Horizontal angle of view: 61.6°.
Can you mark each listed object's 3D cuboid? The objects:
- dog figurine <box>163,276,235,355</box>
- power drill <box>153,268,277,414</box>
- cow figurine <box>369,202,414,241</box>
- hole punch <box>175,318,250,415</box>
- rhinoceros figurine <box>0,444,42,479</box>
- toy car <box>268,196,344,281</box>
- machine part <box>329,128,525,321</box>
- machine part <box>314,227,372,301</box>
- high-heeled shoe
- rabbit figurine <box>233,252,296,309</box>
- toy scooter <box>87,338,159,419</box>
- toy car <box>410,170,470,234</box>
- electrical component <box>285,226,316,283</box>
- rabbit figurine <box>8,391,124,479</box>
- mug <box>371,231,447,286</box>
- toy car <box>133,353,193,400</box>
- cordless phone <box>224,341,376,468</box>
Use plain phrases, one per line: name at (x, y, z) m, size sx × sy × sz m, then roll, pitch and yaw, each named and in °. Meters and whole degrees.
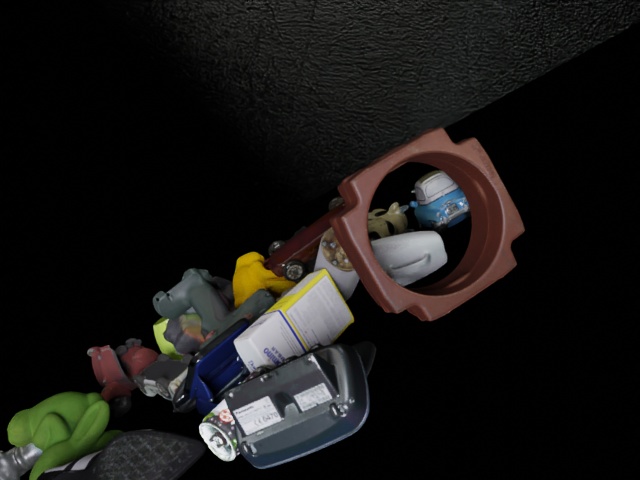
dog figurine at (-0.214, 0.165, 1.054) m, size 0.108 × 0.191 × 0.219 m, roll -63°, pitch 29°, yaw 17°
power drill at (-0.194, 0.146, 0.891) m, size 0.232 × 0.085 × 0.208 m, roll -42°, pitch 44°, yaw -18°
cow figurine at (0.109, -0.008, 1.016) m, size 0.127 × 0.085 × 0.195 m, roll -9°, pitch 23°, yaw 15°
hole punch at (-0.119, 0.189, 0.746) m, size 0.142 × 0.092 × 0.115 m, roll -41°, pitch -16°, yaw -41°
rhinoceros figurine at (-0.496, 0.359, 0.978) m, size 0.190 × 0.073 × 0.112 m, roll -37°, pitch 12°, yaw -38°
toy car at (-0.002, -0.003, 0.946) m, size 0.202 × 0.053 × 0.089 m, roll -36°, pitch 34°, yaw -6°
machine part at (0.129, -0.019, 0.668) m, size 0.201 × 0.201 × 0.087 m, roll -32°, pitch 5°, yaw -9°
machine part at (0.030, 0.043, 0.844) m, size 0.079 × 0.079 × 0.243 m, roll -33°, pitch -17°, yaw -20°
high-heeled shoe at (-0.248, 0.294, 0.668) m, size 0.249 × 0.086 × 0.145 m, roll -12°, pitch -23°, yaw 0°
rabbit figurine at (-0.083, 0.086, 1.072) m, size 0.173 × 0.121 × 0.162 m, roll -11°, pitch 13°, yaw 4°
toy scooter at (-0.385, 0.247, 1.048) m, size 0.075 × 0.135 × 0.184 m, roll -29°, pitch 7°, yaw 19°
toy car at (0.224, -0.078, 1.017) m, size 0.109 × 0.103 × 0.162 m, roll -30°, pitch 7°, yaw 6°
electrical component at (-0.009, 0.041, 1.031) m, size 0.115 × 0.134 × 0.058 m, roll -46°, pitch -20°, yaw -54°
rabbit figurine at (-0.379, 0.318, 0.817) m, size 0.159 × 0.121 × 0.170 m, roll -25°, pitch 26°, yaw -10°
mug at (0.135, 0.026, 0.803) m, size 0.107 × 0.080 × 0.109 m, roll -20°, pitch 5°, yaw 0°
toy car at (-0.268, 0.243, 0.954) m, size 0.073 × 0.056 × 0.202 m, roll -41°, pitch 17°, yaw -35°
cordless phone at (-0.010, 0.158, 0.595) m, size 0.147 × 0.088 × 0.184 m, roll -28°, pitch -2°, yaw 16°
